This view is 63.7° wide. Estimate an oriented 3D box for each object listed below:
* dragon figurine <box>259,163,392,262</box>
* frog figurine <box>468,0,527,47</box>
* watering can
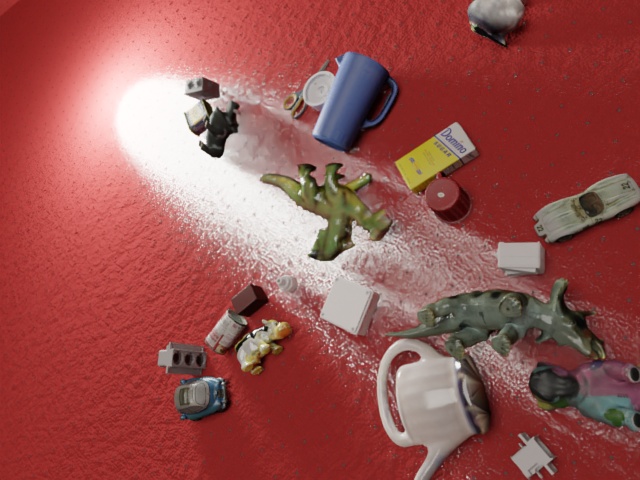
[{"bbox_3d":[0.004,-0.067,1.324,0.409,0.121,0.244,0,81,33],"label":"dragon figurine"},{"bbox_3d":[0.434,-0.562,1.223,0.158,0.122,0.140,-58,34,16],"label":"frog figurine"},{"bbox_3d":[0.229,0.363,1.020,0.223,0.103,0.354,-20,63,24],"label":"watering can"}]
